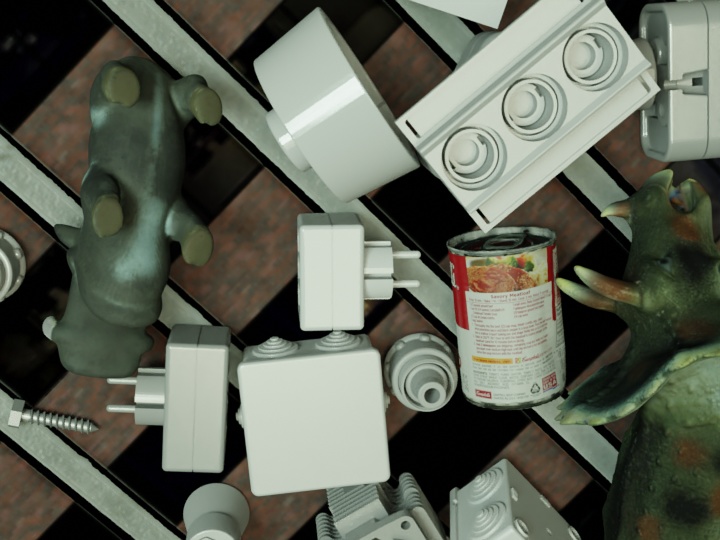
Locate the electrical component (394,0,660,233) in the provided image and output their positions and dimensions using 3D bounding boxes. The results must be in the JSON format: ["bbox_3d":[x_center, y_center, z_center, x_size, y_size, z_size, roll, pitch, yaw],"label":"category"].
[{"bbox_3d":[0.089,-0.091,0.590,0.121,0.063,0.078,-40,103,4],"label":"electrical component"}]

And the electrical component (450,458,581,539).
[{"bbox_3d":[0.105,0.182,0.699,0.048,0.099,0.099,-39,103,17],"label":"electrical component"}]

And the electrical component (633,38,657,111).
[{"bbox_3d":[0.149,-0.117,0.661,0.055,0.045,0.045,-7,103,-3],"label":"electrical component"}]

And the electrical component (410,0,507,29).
[{"bbox_3d":[0.057,-0.243,0.585,0.105,0.060,0.186,19,122,1],"label":"electrical component"}]

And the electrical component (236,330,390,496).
[{"bbox_3d":[-0.030,0.090,0.690,0.100,0.048,0.099,-6,103,-4],"label":"electrical component"}]

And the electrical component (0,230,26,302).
[{"bbox_3d":[-0.230,0.002,0.646,0.048,0.062,0.048,-1,103,-5],"label":"electrical component"}]

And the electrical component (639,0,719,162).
[{"bbox_3d":[0.209,-0.117,0.662,0.059,0.053,0.095,-5,103,-4],"label":"electrical component"}]

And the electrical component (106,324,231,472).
[{"bbox_3d":[-0.122,0.080,0.681,0.076,0.047,0.083,3,102,-6],"label":"electrical component"}]

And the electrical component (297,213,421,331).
[{"bbox_3d":[0.000,0.000,0.673,0.077,0.047,0.065,-1,103,-5],"label":"electrical component"}]

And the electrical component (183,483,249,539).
[{"bbox_3d":[-0.094,0.171,0.694,0.044,0.065,0.044,-1,102,-5],"label":"electrical component"}]

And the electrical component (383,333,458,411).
[{"bbox_3d":[0.041,0.070,0.685,0.048,0.062,0.048,-1,103,-5],"label":"electrical component"}]

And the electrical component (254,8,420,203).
[{"bbox_3d":[-0.019,-0.089,0.624,0.060,0.108,0.108,-32,103,9],"label":"electrical component"}]

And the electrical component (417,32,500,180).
[{"bbox_3d":[0.078,-0.094,0.653,0.054,0.059,0.095,26,99,-10],"label":"electrical component"}]
